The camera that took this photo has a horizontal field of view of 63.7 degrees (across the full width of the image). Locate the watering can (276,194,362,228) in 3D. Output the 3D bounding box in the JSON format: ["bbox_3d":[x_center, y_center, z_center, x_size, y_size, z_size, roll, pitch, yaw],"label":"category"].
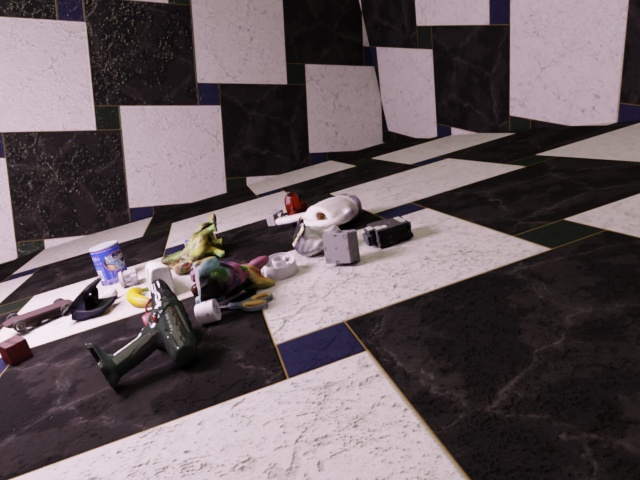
[{"bbox_3d":[0.006,-0.094,1.866,0.227,0.103,0.348,-24,18,-36],"label":"watering can"}]

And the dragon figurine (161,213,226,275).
[{"bbox_3d":[-0.474,0.019,1.889,0.243,0.120,0.416,-25,23,-6],"label":"dragon figurine"}]

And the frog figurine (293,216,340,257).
[{"bbox_3d":[0.001,0.002,1.585,0.159,0.123,0.137,19,-2,-12],"label":"frog figurine"}]
